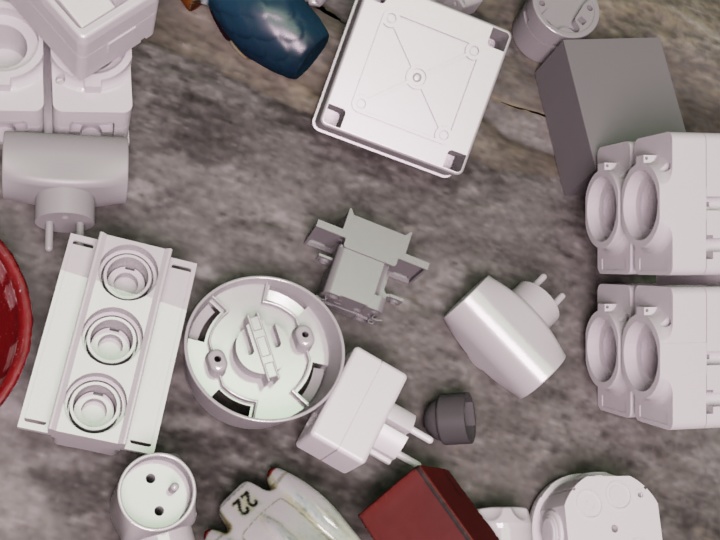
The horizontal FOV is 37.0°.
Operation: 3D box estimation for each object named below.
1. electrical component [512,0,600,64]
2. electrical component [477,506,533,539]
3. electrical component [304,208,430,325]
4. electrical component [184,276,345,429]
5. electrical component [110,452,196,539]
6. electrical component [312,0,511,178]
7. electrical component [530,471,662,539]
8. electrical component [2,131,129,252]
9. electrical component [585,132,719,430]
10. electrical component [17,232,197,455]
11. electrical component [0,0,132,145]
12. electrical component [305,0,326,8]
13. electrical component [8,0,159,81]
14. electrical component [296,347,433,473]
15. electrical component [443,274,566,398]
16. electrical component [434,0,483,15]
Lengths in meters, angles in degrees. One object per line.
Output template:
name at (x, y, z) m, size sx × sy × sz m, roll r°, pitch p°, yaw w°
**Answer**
electrical component at (0.150, -0.193, 0.833) m, size 0.055 × 0.047 × 0.055 m, roll 5°, pitch 71°, yaw -15°
electrical component at (0.090, 0.184, 0.691) m, size 0.043 × 0.043 × 0.062 m, roll 3°, pitch 72°, yaw -15°
electrical component at (0.000, 0.000, 0.728) m, size 0.081 × 0.042 × 0.063 m, roll 21°, pitch 69°, yaw -8°
electrical component at (-0.063, 0.053, 0.679) m, size 0.099 × 0.064 × 0.099 m, roll 5°, pitch 71°, yaw -14°
electrical component at (-0.117, 0.151, 0.624) m, size 0.043 × 0.077 × 0.079 m, roll -13°, pitch 76°, yaw -20°
electrical component at (0.035, -0.133, 0.755) m, size 0.109 × 0.056 × 0.108 m, roll 19°, pitch 92°, yaw -9°
electrical component at (0.156, 0.173, 0.709) m, size 0.080 × 0.051 × 0.080 m, roll 5°, pitch 71°, yaw -14°
electrical component at (-0.189, -0.049, 0.689) m, size 0.077 × 0.043 × 0.079 m, roll 1°, pitch 72°, yaw -16°
electrical component at (0.202, 0.006, 0.721) m, size 0.060 × 0.105 × 0.186 m, roll 0°, pitch 91°, yaw -14°
electrical component at (-0.153, 0.047, 0.656) m, size 0.079 × 0.063 × 0.121 m, roll 14°, pitch 69°, yaw -11°
electrical component at (-0.210, -0.181, 0.719) m, size 0.105 × 0.060 × 0.186 m, roll -1°, pitch 72°, yaw -16°
electrical component at (-0.052, -0.219, 0.787) m, size 0.062 × 0.048 × 0.048 m, roll 3°, pitch 71°, yaw -7°
electrical component at (-0.177, -0.178, 0.659) m, size 0.062 × 0.061 × 0.096 m, roll -40°, pitch 86°, yaw -23°
electrical component at (0.010, 0.100, 0.694) m, size 0.077 × 0.047 × 0.065 m, roll 30°, pitch 66°, yaw -4°
electrical component at (0.111, 0.035, 0.746) m, size 0.077 × 0.044 × 0.079 m, roll 46°, pitch 66°, yaw 3°
electrical component at (0.047, -0.221, 0.808) m, size 0.057 × 0.058 × 0.078 m, roll -26°, pitch 81°, yaw -25°
